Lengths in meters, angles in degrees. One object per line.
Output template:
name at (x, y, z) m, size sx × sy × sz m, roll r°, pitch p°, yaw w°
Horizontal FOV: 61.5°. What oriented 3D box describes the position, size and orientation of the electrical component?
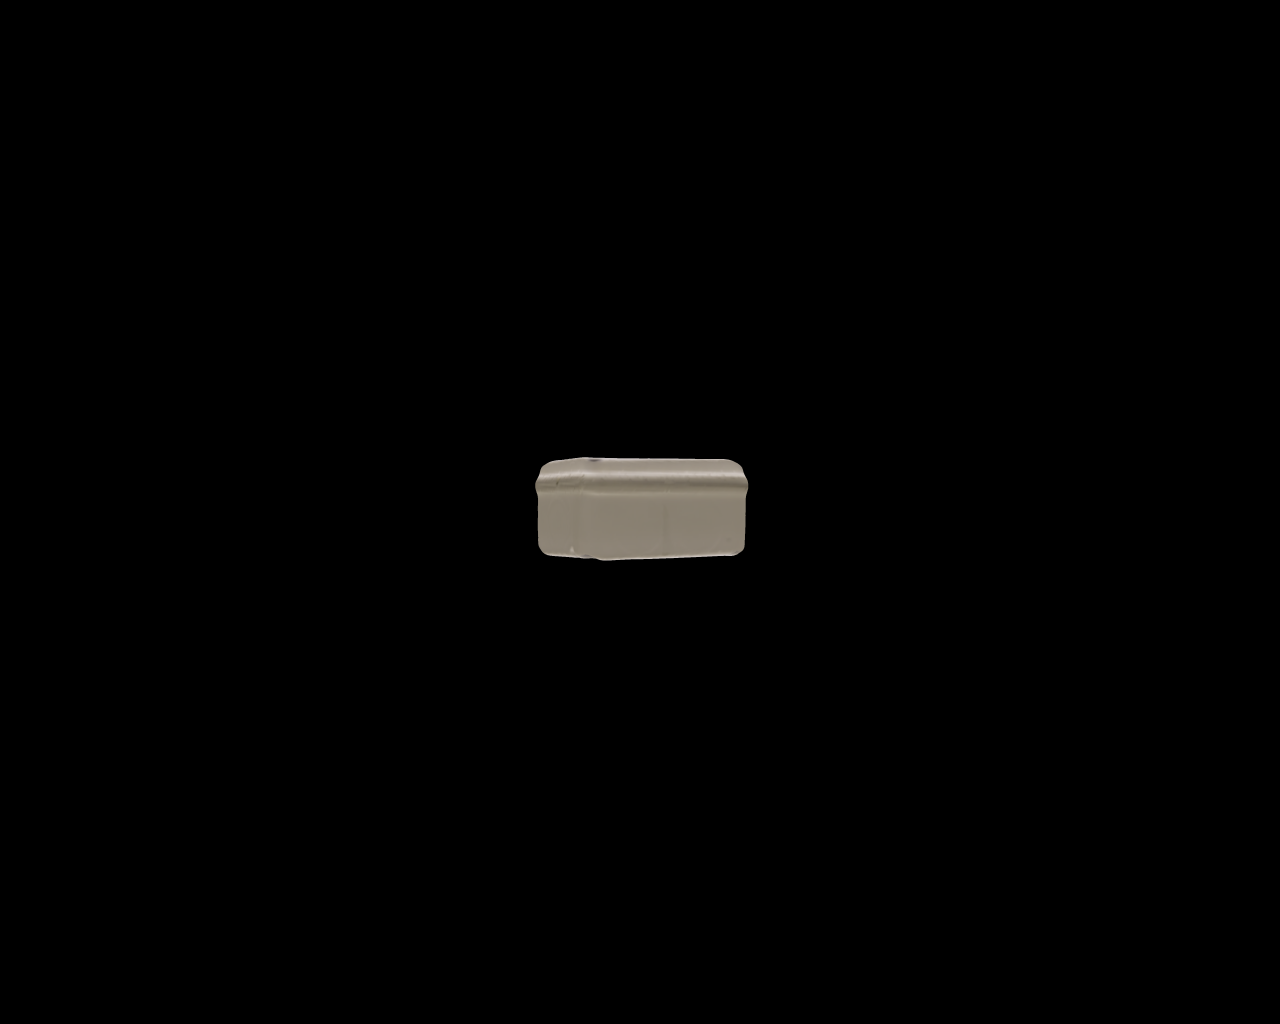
electrical component at (0.001, -0.003, 0.650) m, size 0.113 × 0.057 × 0.078 m, roll 0°, pitch 0°, yaw -28°
